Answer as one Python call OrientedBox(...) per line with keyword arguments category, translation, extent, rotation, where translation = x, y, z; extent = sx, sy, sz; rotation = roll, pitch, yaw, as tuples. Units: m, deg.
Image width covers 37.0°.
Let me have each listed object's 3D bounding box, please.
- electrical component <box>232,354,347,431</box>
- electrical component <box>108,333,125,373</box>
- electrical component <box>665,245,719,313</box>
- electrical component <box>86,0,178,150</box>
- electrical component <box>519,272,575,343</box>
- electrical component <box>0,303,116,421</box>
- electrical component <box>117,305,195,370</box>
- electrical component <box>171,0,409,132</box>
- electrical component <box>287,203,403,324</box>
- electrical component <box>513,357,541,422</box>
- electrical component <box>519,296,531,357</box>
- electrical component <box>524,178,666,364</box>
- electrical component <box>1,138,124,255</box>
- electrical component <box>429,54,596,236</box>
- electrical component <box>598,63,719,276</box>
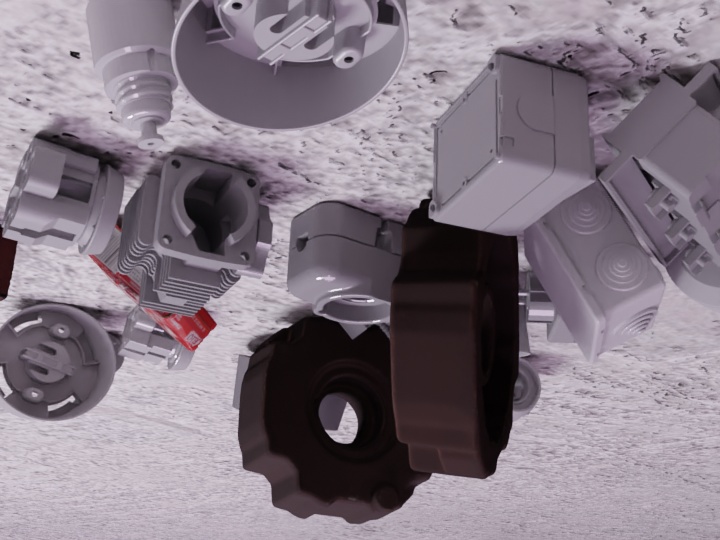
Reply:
OrientedBox(category="electrical component", translation=(-0.064, 0.117, 0.976), extent=(0.108, 0.060, 0.108), rotation=(13, 175, 1))
OrientedBox(category="electrical component", translation=(-0.243, 0.084, 0.984), extent=(0.040, 0.040, 0.078), rotation=(13, 156, -24))
OrientedBox(category="electrical component", translation=(0.229, -0.012, 0.653), extent=(0.080, 0.080, 0.051), rotation=(-10, 159, 28))
OrientedBox(category="electrical component", translation=(-0.102, -0.094, 0.496), extent=(0.040, 0.078, 0.040), rotation=(-11, 165, -3))
OrientedBox(category="electrical component", translation=(0.140, 0.020, 0.780), extent=(0.077, 0.047, 0.065), rotation=(2, 157, 2))
OrientedBox(category="electrical component", translation=(-0.262, 0.079, 0.901), extent=(0.099, 0.099, 0.064), rotation=(15, 161, -28))
OrientedBox(category="electrical component", translation=(-0.168, 0.057, 0.904), extent=(0.055, 0.048, 0.066), rotation=(19, 153, -20))
OrientedBox(category="electrical component", translation=(-0.028, -0.109, 0.459), extent=(0.099, 0.064, 0.099), rotation=(2, 158, 1))
OrientedBox(category="electrical component", translation=(0.000, 0.000, 0.729), extent=(0.095, 0.059, 0.054), rotation=(17, 153, -32))
OrientedBox(category="electrical component", translation=(0.130, 0.110, 0.988), extent=(0.078, 0.058, 0.057), rotation=(10, 159, -18))
OrientedBox(category="electrical component", translation=(0.081, 0.047, 0.828), extent=(0.099, 0.064, 0.099), rotation=(2, 158, 1))
OrientedBox(category="electrical component", translation=(0.143, -0.001, 0.664), extent=(0.048, 0.099, 0.099), rotation=(-27, 157, -2))
OrientedBox(category="electrical component", translation=(-0.178, -0.042, 0.650), extent=(0.057, 0.058, 0.078), rotation=(17, 154, -24))
OrientedBox(category="electrical component", translation=(0.078, -0.060, 0.572), extent=(0.061, 0.061, 0.096), rotation=(10, 156, -19))
OrientedBox(category="electrical component", translation=(0.185, -0.045, 0.579), extent=(0.078, 0.063, 0.121), rotation=(-46, 144, 5))
